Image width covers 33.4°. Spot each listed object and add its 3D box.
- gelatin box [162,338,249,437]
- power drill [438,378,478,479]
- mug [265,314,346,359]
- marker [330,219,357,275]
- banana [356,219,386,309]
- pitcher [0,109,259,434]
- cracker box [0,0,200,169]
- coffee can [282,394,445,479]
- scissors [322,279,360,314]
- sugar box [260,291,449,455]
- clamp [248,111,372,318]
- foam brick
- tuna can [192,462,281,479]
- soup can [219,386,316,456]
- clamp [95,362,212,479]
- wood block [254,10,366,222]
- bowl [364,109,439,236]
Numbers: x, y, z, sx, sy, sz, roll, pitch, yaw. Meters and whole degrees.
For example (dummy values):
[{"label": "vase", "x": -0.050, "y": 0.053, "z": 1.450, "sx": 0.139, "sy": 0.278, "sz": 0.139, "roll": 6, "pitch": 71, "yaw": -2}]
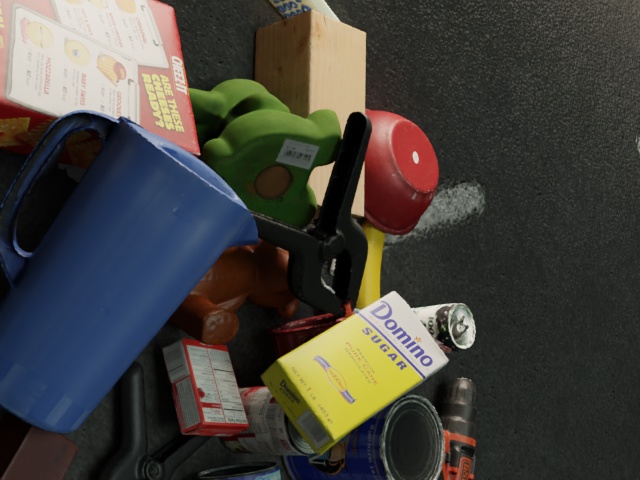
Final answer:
[{"label": "gelatin box", "x": -0.109, "y": 0.142, "z": 1.013, "sx": 0.073, "sy": 0.030, "sz": 0.089, "roll": 19, "pitch": 49, "yaw": -57}, {"label": "power drill", "x": 0.117, "y": 0.233, "z": 1.248, "sx": 0.187, "sy": 0.057, "sz": 0.184, "roll": 28, "pitch": 64, "yaw": -41}, {"label": "mug", "x": -0.003, "y": 0.125, "z": 1.098, "sx": 0.117, "sy": 0.093, "sz": 0.081, "roll": -117, "pitch": -164, "yaw": -88}, {"label": "marker", "x": 0.032, "y": -0.016, "z": 1.225, "sx": 0.020, "sy": 0.020, "sz": 0.121, "roll": 31, "pitch": 62, "yaw": -39}, {"label": "banana", "x": 0.060, "y": 0.052, "z": 1.230, "sx": 0.069, "sy": 0.037, "sz": 0.198, "roll": 19, "pitch": 70, "yaw": -42}, {"label": "pitcher", "x": -0.181, "y": 0.025, "z": 0.857, "sx": 0.243, "sy": 0.149, "sz": 0.144, "roll": -53, "pitch": 151, "yaw": 2}, {"label": "cracker box", "x": -0.217, "y": -0.149, "z": 0.921, "sx": 0.213, "sy": 0.072, "sz": 0.164, "roll": 12, "pitch": 58, "yaw": -45}, {"label": "coffee can", "x": 0.044, "y": 0.213, "z": 1.112, "sx": 0.102, "sy": 0.141, "sz": 0.103, "roll": 9, "pitch": 77, "yaw": -46}, {"label": "scissors", "x": -0.001, "y": 0.080, "z": 1.172, "sx": 0.201, "sy": 0.016, "sz": 0.096, "roll": 39, "pitch": 81, "yaw": -15}, {"label": "sugar box", "x": 0.037, "y": 0.123, "z": 1.026, "sx": 0.175, "sy": 0.048, "sz": 0.093, "roll": -28, "pitch": 77, "yaw": -39}, {"label": "clamp", "x": -0.007, "y": 0.001, "z": 0.997, "sx": 0.164, "sy": 0.036, "sz": 0.210, "roll": -33, "pitch": 135, "yaw": -28}, {"label": "foam brick", "x": -0.246, "y": 0.189, "z": 0.874, "sx": 0.053, "sy": 0.051, "sz": 0.078, "roll": 48, "pitch": 53, "yaw": -32}, {"label": "tuna can", "x": -0.079, "y": 0.236, "z": 1.019, "sx": 0.085, "sy": 0.086, "sz": 0.034, "roll": -2, "pitch": 83, "yaw": -47}, {"label": "soup can", "x": -0.044, "y": 0.177, "z": 1.052, "sx": 0.068, "sy": 0.102, "sz": 0.068, "roll": 10, "pitch": 76, "yaw": -45}, {"label": "clamp", "x": -0.166, "y": 0.199, "z": 0.968, "sx": 0.120, "sy": 0.039, "sz": 0.171, "roll": 47, "pitch": 46, "yaw": -24}, {"label": "wood block", "x": -0.012, "y": -0.126, "z": 1.144, "sx": 0.090, "sy": 0.090, "sz": 0.206, "roll": 12, "pitch": 75, "yaw": -45}, {"label": "bowl", "x": 0.090, "y": -0.089, "z": 1.247, "sx": 0.161, "sy": 0.055, "sz": 0.162, "roll": 26, "pitch": 53, "yaw": -41}]
